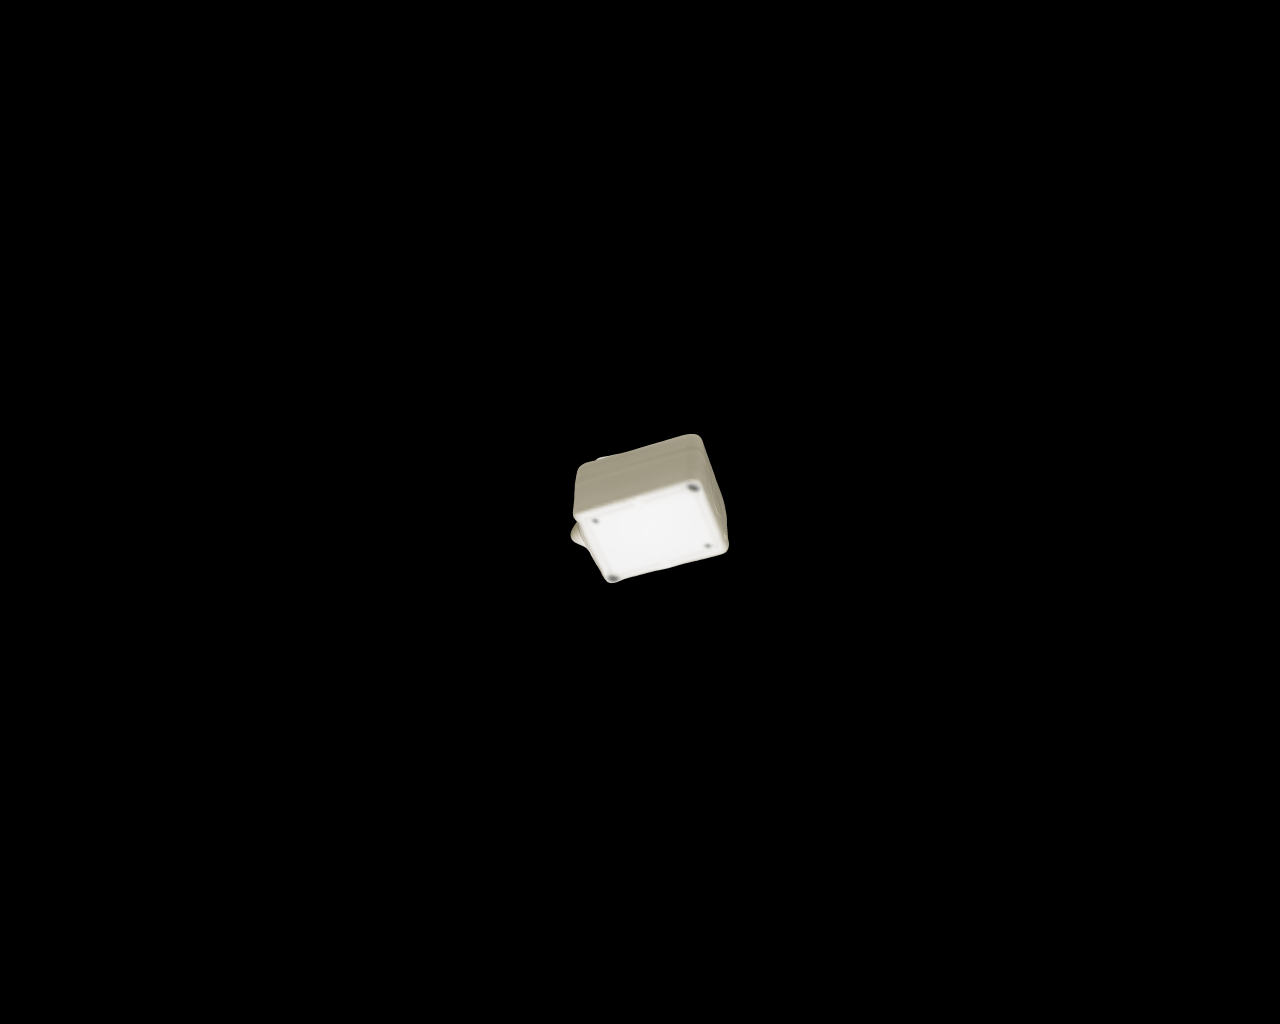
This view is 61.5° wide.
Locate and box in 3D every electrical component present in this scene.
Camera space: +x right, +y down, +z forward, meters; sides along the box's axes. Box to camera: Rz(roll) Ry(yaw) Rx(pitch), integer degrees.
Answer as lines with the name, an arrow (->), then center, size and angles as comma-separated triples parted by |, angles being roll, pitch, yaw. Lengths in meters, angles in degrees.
electrical component -> 0.001, -0.003, 0.650 | 0.096, 0.061, 0.061 | -15, 36, 11
